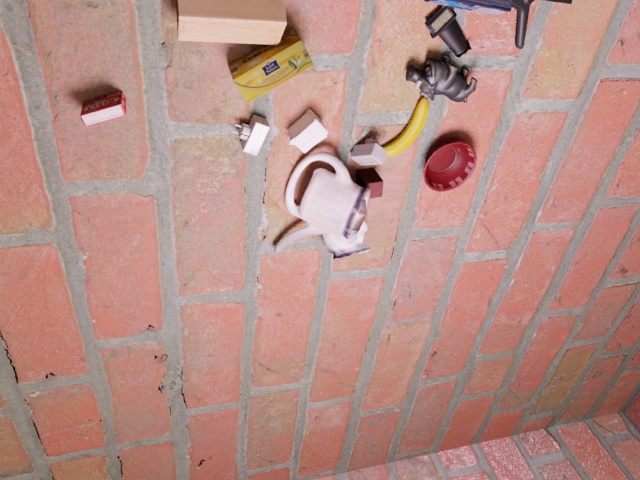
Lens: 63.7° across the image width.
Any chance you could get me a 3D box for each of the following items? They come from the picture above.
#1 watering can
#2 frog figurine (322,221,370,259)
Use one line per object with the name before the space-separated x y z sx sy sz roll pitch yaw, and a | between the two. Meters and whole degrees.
watering can | 0.004 -0.070 1.387 0.225 0.106 0.340 24 121 6
frog figurine | 0.069 -0.035 1.482 0.137 0.123 0.159 -10 93 -1
